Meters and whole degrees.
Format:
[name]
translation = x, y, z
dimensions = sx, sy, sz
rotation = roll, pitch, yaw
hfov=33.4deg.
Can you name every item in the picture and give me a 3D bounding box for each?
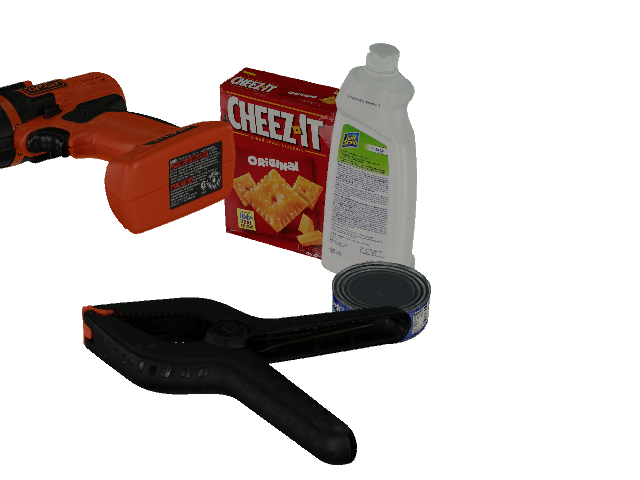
[cracker box]
translation = -0.040, -0.092, 1.338
dimensions = 0.164, 0.214, 0.072
rotation = 17, 36, 24
[clamp]
translation = -0.049, 0.068, 0.678
dimensions = 0.210, 0.036, 0.164
rotation = 12, 25, 20
[bleach bottle]
translation = 0.059, -0.076, 1.083
dimensions = 0.103, 0.251, 0.068
rotation = 16, 34, 16
[tuna can]
translation = 0.052, 0.053, 0.926
dimensions = 0.086, 0.034, 0.086
rotation = 1, 29, -1
[power drill]
translation = -0.166, -0.063, 0.725
dimensions = 0.188, 0.057, 0.184
rotation = 22, 34, 33
